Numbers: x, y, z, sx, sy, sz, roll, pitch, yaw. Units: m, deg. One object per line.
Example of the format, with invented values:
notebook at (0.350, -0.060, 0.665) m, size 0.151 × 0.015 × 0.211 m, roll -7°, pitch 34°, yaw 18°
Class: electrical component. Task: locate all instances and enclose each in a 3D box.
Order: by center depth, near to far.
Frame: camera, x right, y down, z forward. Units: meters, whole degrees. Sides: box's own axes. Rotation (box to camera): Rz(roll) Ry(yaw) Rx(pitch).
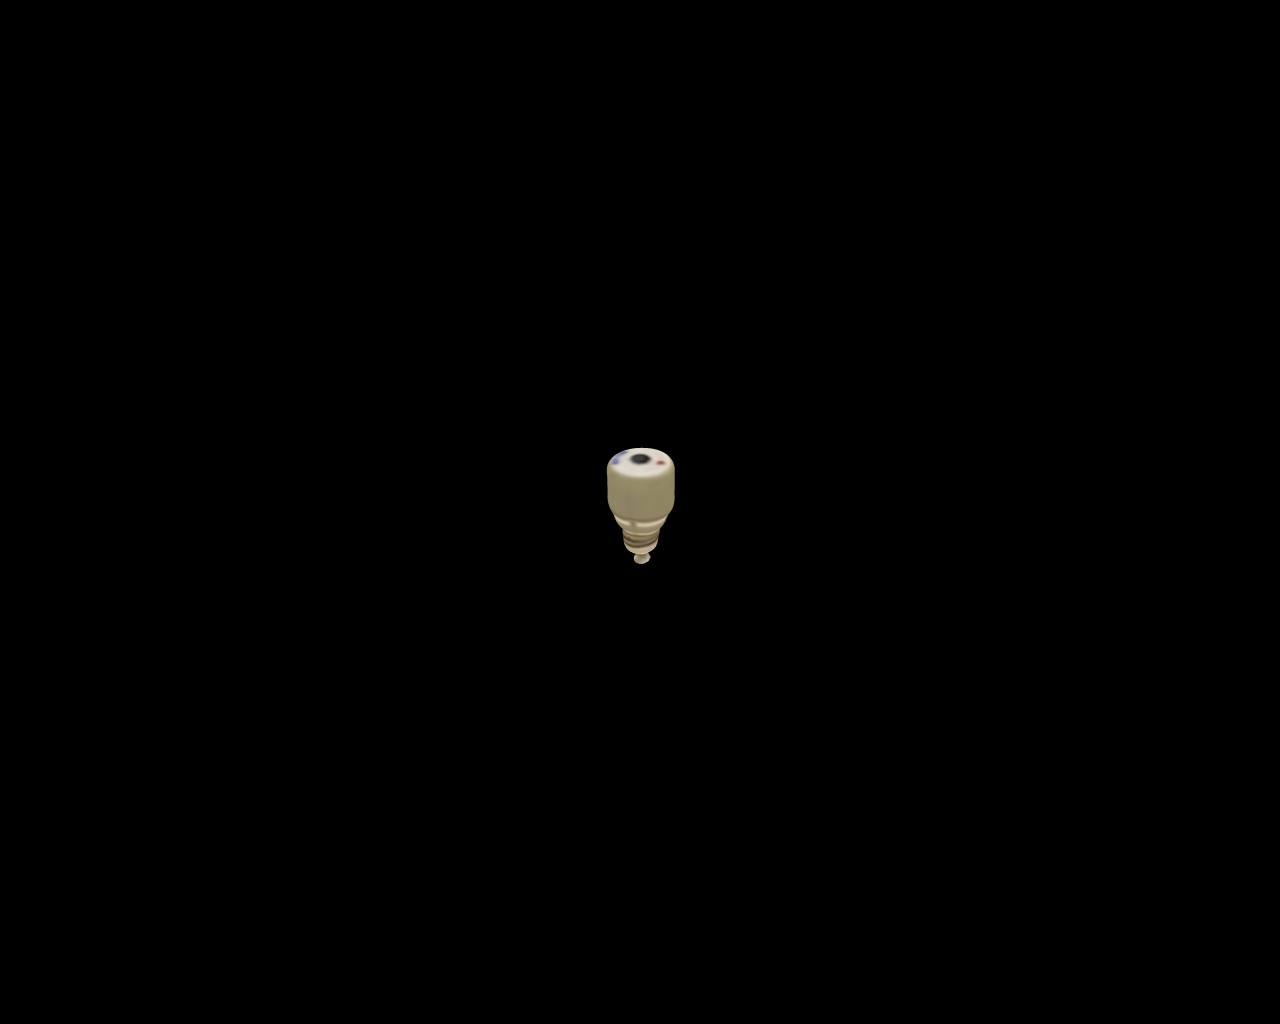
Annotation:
electrical component at (0.001, -0.003, 0.650) m, size 0.040 × 0.078 × 0.040 m, roll 0°, pitch 32°, yaw 0°
